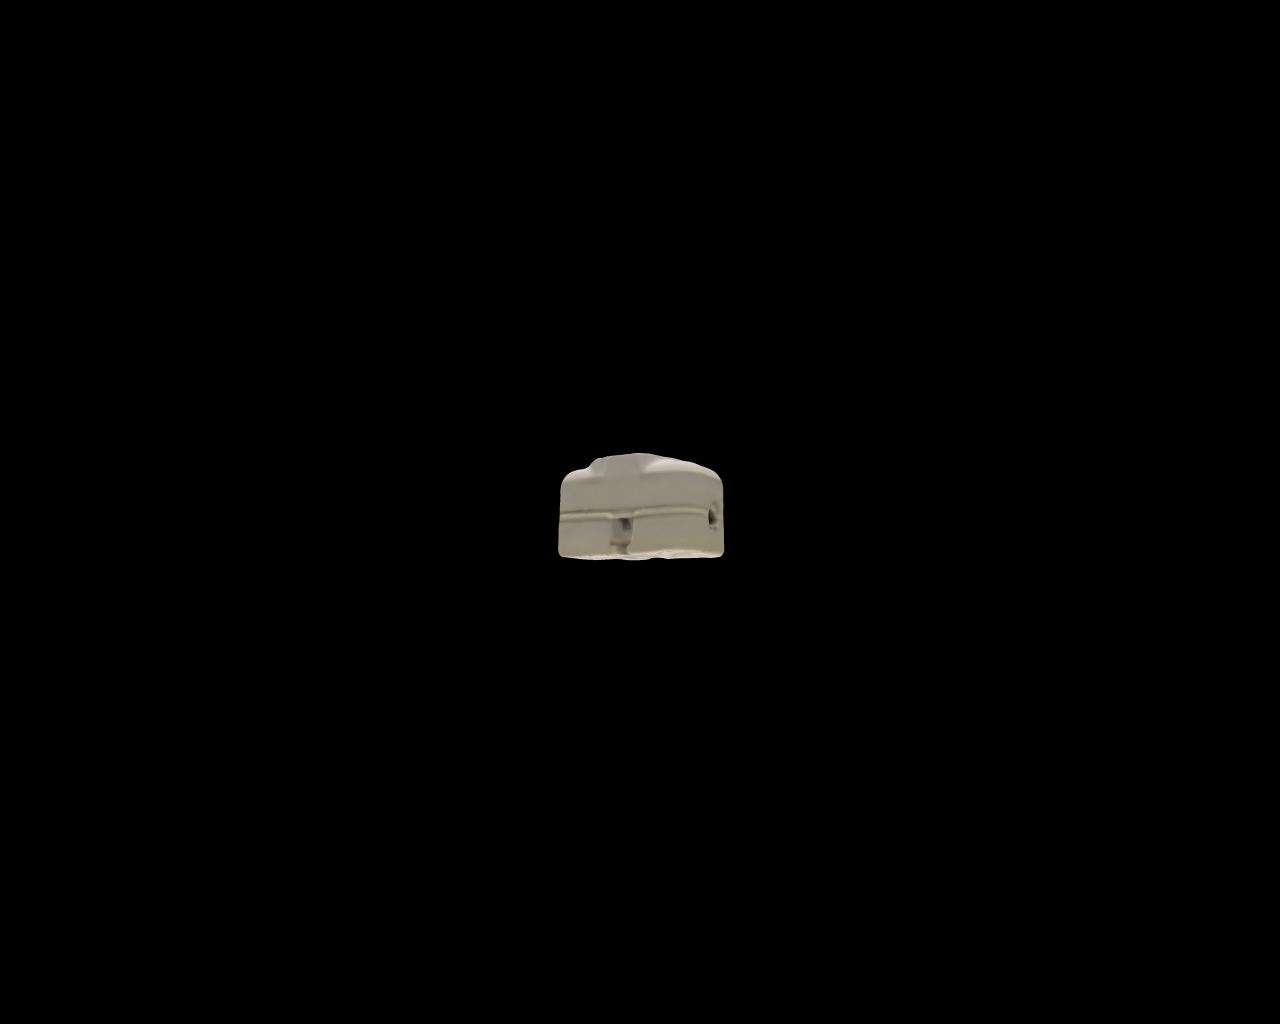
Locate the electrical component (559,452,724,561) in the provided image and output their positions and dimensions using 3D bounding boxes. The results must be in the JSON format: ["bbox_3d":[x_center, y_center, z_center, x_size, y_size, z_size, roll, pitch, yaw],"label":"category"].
[{"bbox_3d":[0.001,-0.003,0.650,0.095,0.059,0.054,-3,-7,26],"label":"electrical component"}]
